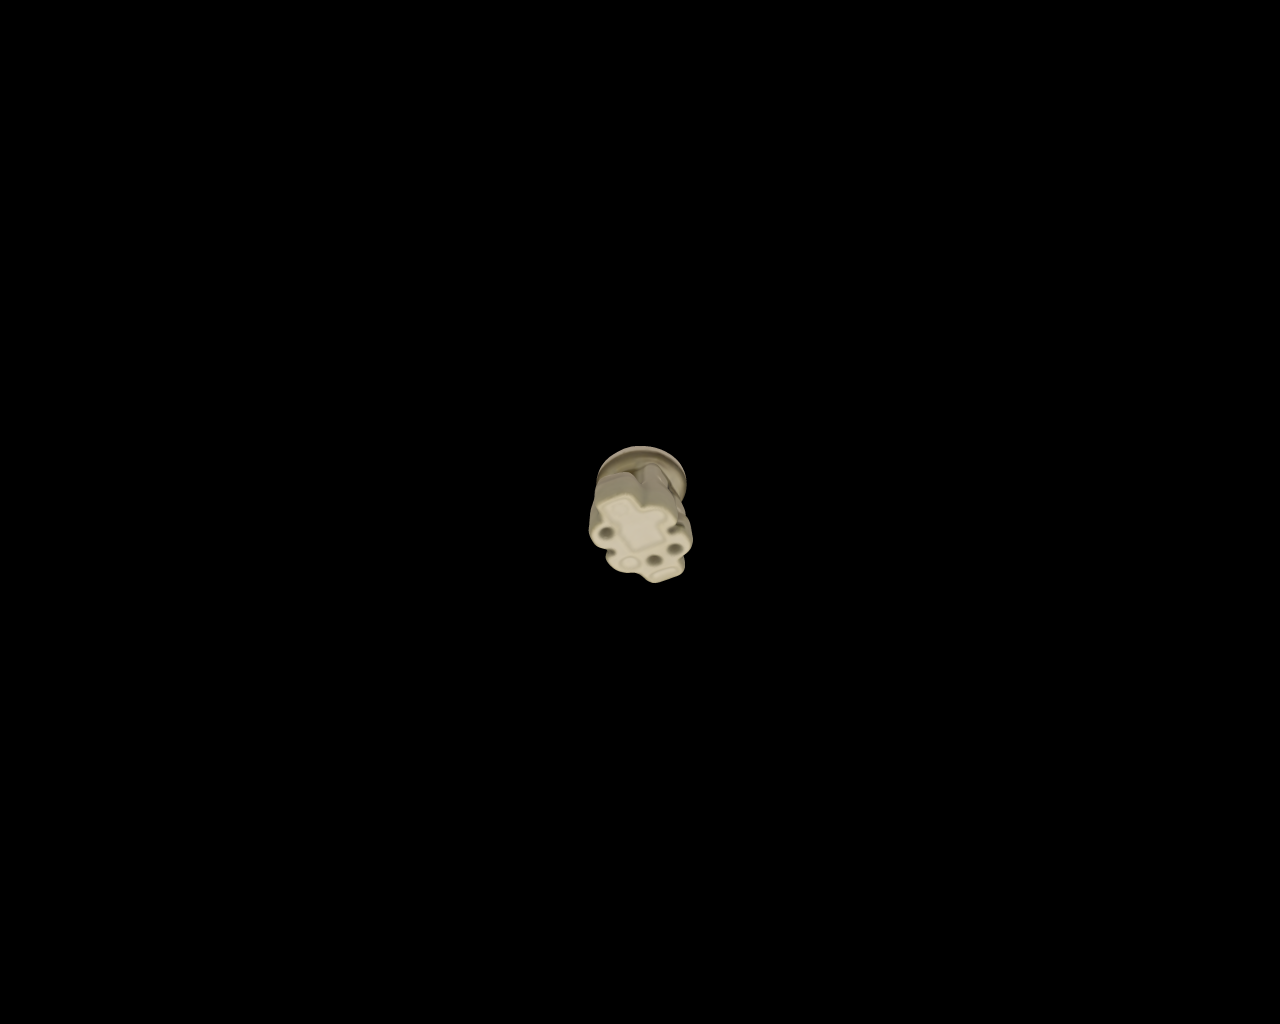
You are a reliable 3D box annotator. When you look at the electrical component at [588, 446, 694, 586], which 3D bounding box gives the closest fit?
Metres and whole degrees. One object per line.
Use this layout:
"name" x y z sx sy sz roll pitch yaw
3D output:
"electrical component" 0.001 -0.003 0.650 0.058 0.057 0.078 -20 -50 17
